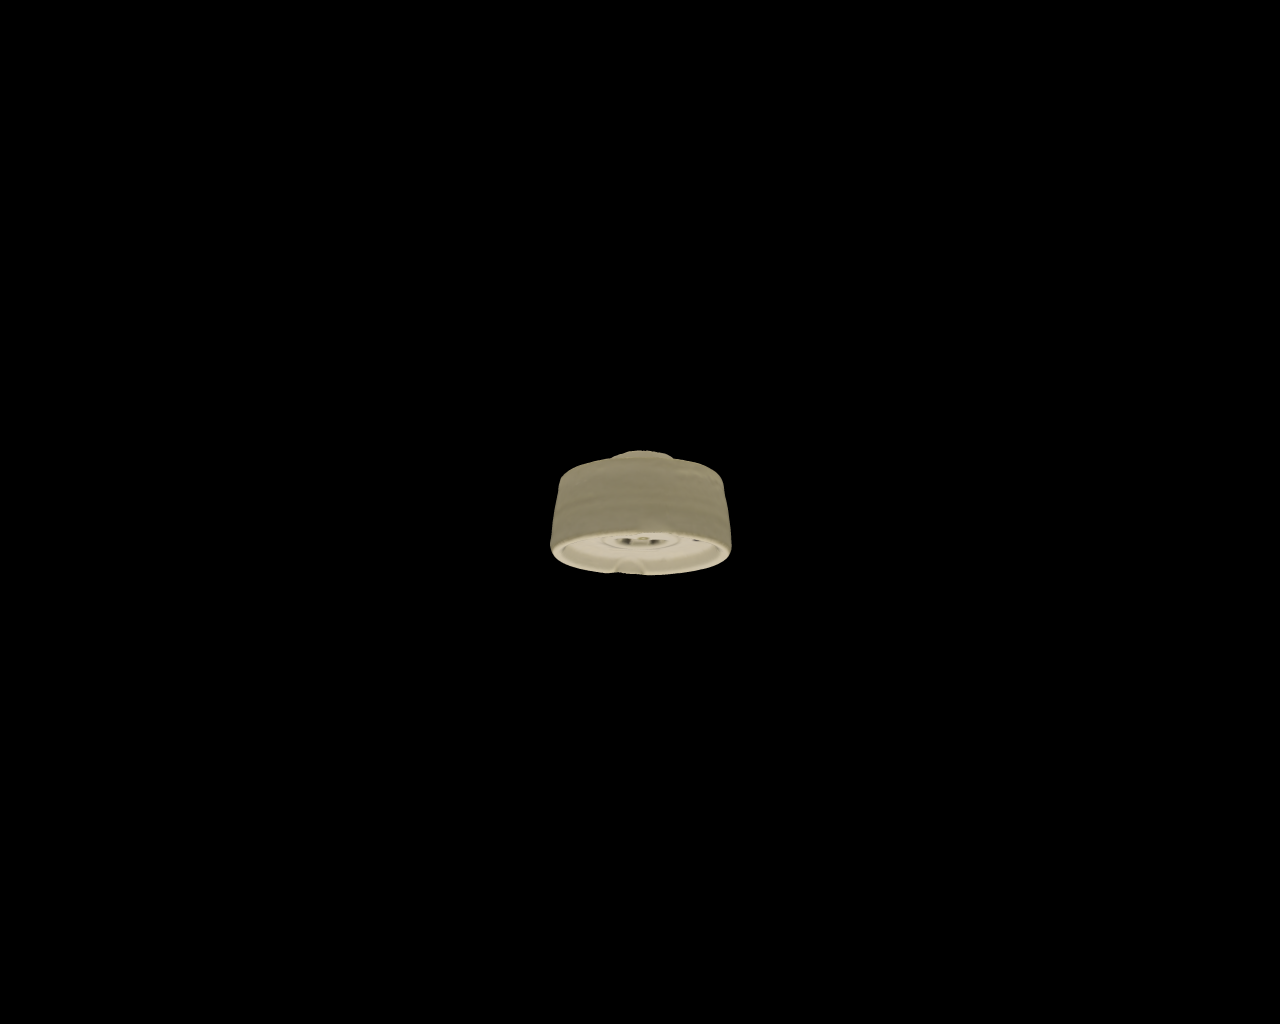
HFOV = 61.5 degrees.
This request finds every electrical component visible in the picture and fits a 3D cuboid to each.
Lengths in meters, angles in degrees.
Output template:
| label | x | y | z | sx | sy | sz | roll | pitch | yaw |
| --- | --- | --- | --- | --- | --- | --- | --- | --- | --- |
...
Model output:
| label | x | y | z | sx | sy | sz | roll | pitch | yaw |
| --- | --- | --- | --- | --- | --- | --- | --- | --- | --- |
| electrical component | 0.001 | -0.003 | 0.650 | 0.108 | 0.060 | 0.108 | 0 | -16 | 0 |
